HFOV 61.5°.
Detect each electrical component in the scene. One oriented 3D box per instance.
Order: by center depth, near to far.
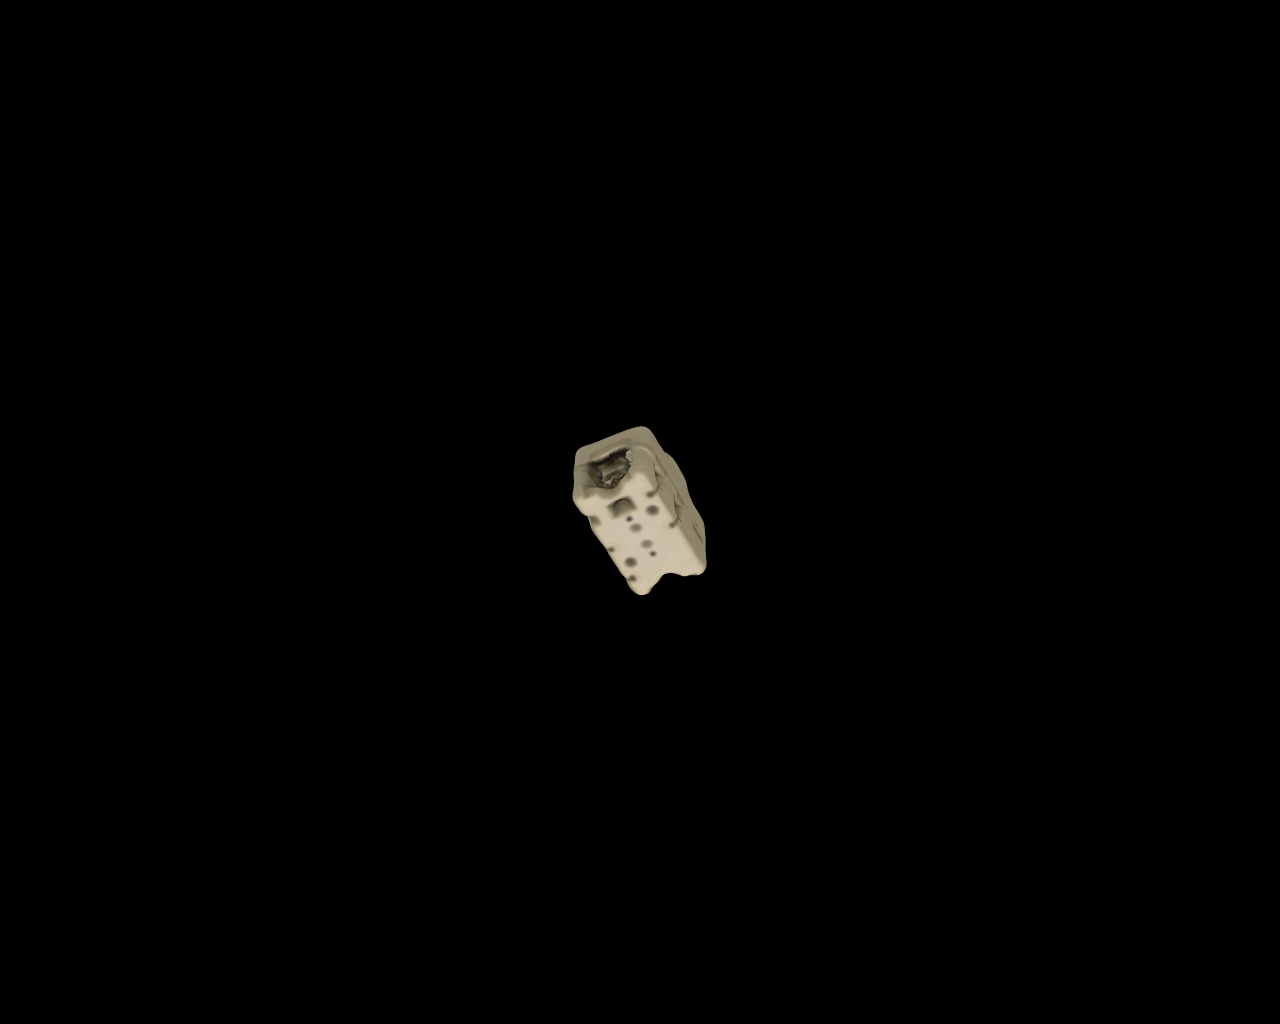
[{"bbox_3d":[0.001,-0.003,0.650,0.050,0.089,0.056,-21,36,16],"label":"electrical component"}]
